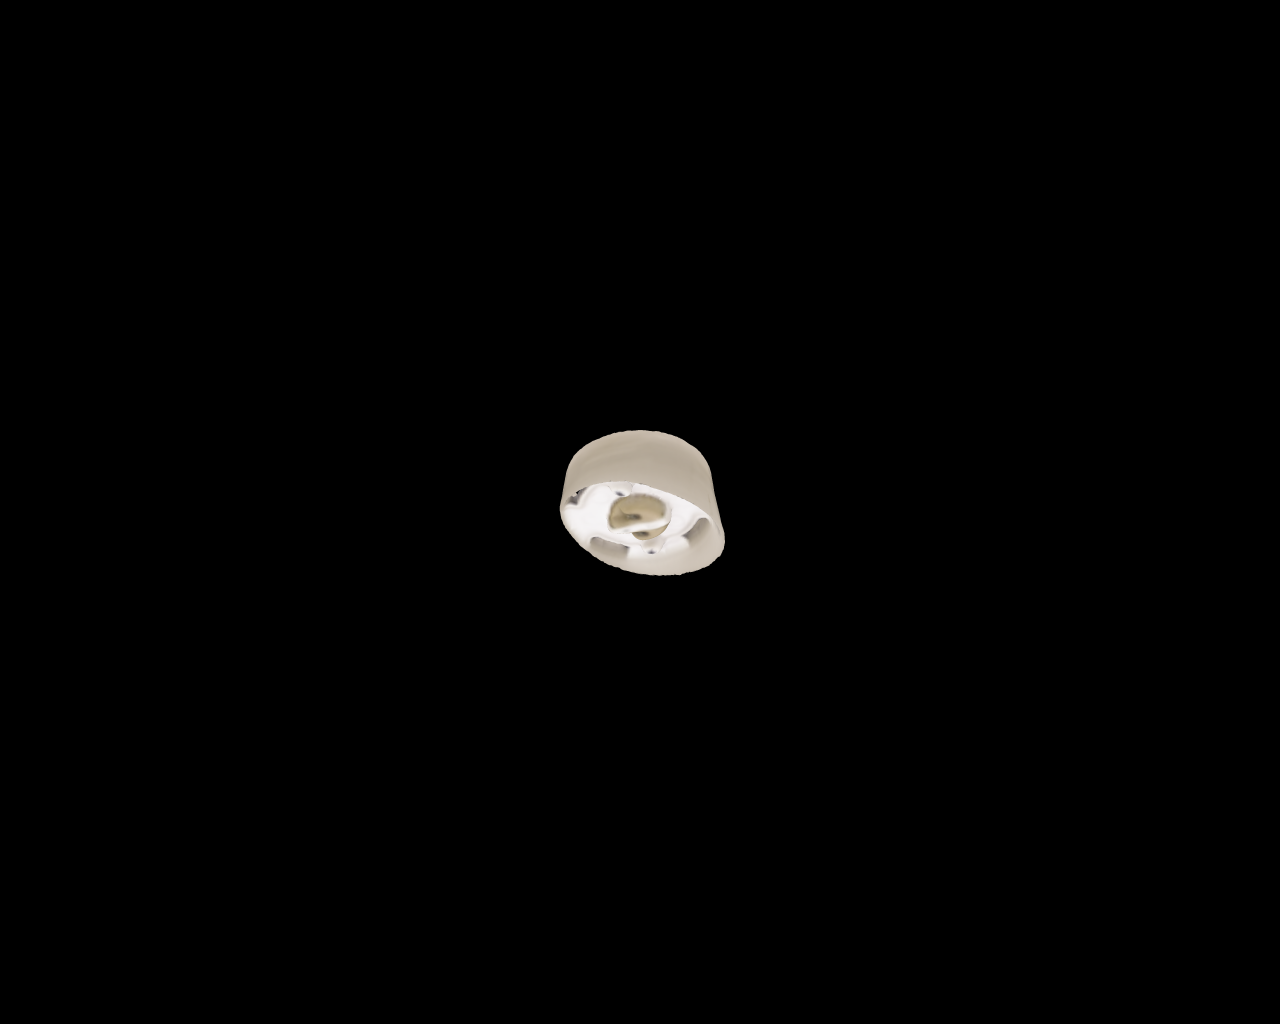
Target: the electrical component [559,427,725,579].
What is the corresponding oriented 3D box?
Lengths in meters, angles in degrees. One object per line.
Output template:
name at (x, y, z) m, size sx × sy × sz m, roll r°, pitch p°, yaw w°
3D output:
electrical component at (0.001, -0.003, 0.650) m, size 0.099 × 0.064 × 0.099 m, roll 0°, pitch -39°, yaw 0°
